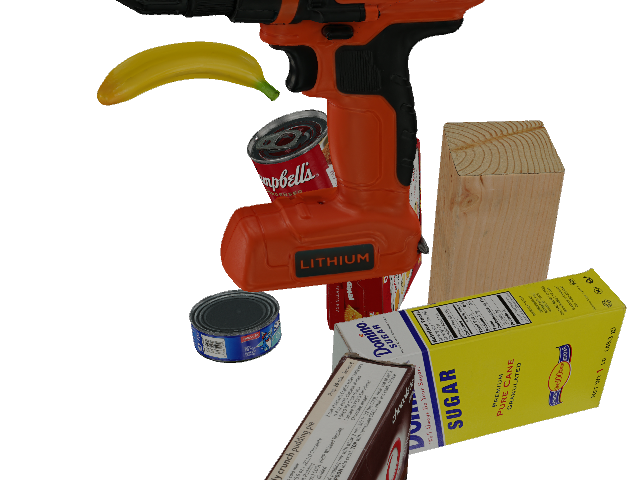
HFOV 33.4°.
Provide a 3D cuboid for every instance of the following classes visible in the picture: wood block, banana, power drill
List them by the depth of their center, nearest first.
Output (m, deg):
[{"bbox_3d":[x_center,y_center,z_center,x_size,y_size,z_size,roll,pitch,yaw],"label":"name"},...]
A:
[{"bbox_3d":[-0.010,-0.067,0.517,0.184,0.188,0.057,-5,33,-15],"label":"power drill"},{"bbox_3d":[0.152,0.004,0.960,0.091,0.206,0.090,-2,35,-3],"label":"wood block"},{"bbox_3d":[-0.136,-0.170,1.076,0.197,0.070,0.037,-8,-39,-29],"label":"banana"}]

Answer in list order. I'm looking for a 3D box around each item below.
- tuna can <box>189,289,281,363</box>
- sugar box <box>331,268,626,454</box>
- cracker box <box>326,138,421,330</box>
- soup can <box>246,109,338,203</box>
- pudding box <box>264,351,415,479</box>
[{"bbox_3d":[-0.080,0.081,1.014,0.086,0.034,0.086,-4,25,2],"label":"tuna can"},{"bbox_3d":[0.095,0.079,0.659,0.176,0.093,0.048,-13,40,-17],"label":"sugar box"},{"bbox_3d":[0.062,-0.012,1.203,0.072,0.164,0.213,4,21,16],"label":"cracker box"},{"bbox_3d":[-0.008,-0.042,0.841,0.068,0.102,0.068,-17,33,11],"label":"soup can"},{"bbox_3d":[0.008,0.115,0.463,0.039,0.090,0.113,11,30,15],"label":"pudding box"}]
